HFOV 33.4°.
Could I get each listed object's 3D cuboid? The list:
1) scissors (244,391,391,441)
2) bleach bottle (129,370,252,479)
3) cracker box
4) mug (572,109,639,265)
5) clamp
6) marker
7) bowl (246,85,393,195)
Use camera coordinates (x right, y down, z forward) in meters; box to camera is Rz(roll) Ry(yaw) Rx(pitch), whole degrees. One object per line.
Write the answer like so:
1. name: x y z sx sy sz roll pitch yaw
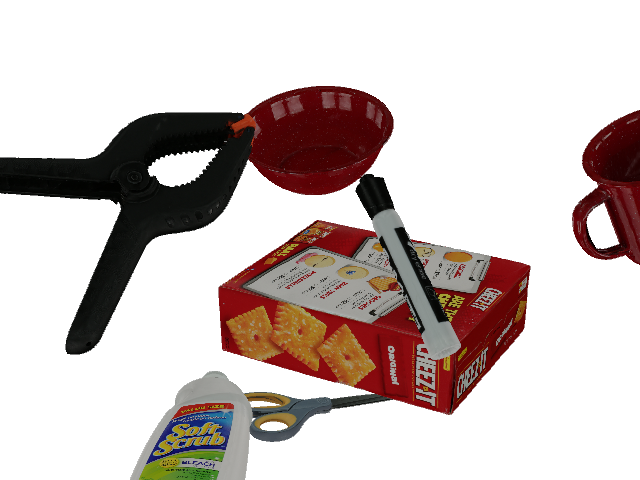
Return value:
1. scissors: -0.002 0.195 1.195 0.201 0.016 0.096 3 23 -11
2. bleach bottle: -0.116 0.191 0.953 0.102 0.068 0.251 -1 22 1
3. cracker box: 0.047 0.058 0.901 0.214 0.072 0.163 13 27 28
4. mug: 0.226 -0.028 0.728 0.117 0.081 0.093 -32 30 -6
5. clamp: -0.126 -0.024 0.729 0.209 0.165 0.036 -24 -22 -23
6. marker: 0.049 0.012 0.627 0.020 0.121 0.020 -19 -23 -9
7. bowl: -0.005 -0.095 1.098 0.162 0.055 0.162 -4 39 3
